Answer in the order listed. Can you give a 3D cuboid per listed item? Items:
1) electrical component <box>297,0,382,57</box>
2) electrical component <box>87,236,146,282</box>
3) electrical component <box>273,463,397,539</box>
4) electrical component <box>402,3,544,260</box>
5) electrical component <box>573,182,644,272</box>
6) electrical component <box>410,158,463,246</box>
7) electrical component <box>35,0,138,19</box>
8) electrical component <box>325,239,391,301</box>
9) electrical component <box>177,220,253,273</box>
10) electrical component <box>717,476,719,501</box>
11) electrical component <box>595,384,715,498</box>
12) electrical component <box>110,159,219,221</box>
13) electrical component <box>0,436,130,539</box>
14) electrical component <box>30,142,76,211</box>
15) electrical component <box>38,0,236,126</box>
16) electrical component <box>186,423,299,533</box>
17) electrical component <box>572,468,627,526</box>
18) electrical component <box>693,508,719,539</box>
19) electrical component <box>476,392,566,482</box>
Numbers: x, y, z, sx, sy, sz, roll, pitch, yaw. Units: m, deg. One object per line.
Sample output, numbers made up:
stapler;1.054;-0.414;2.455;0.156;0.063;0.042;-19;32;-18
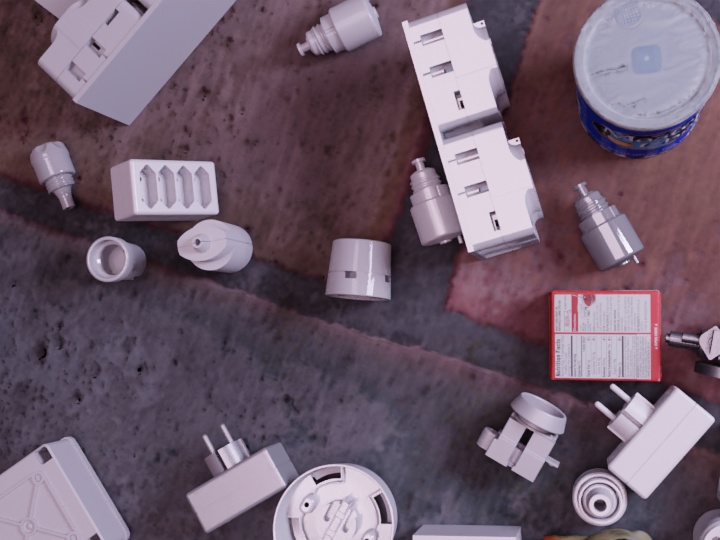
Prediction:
electrical component;-0.018;-0.207;0.929;0.078;0.040;0.040;-24;83;11
electrical component;-0.216;-0.008;0.959;0.040;0.046;0.040;-1;87;12
electrical component;-0.018;0.210;0.896;0.099;0.064;0.099;-1;87;12
electrical component;0.096;-0.108;0.866;0.060;0.105;0.186;-17;84;11
electrical component;0.198;-0.035;0.874;0.040;0.040;0.078;-30;82;9
electrical component;0.061;-0.056;0.905;0.040;0.040;0.078;-20;83;11
electrical component;-0.229;-0.290;0.967;0.089;0.062;0.150;38;95;11
electrical component;0.000;0.000;0.909;0.055;0.055;0.047;3;84;12
electrical component;-0.125;-0.021;0.922;0.043;0.081;0.043;-1;87;12
electrical component;0.324;0.156;0.835;0.077;0.047;0.065;9;90;12
electrical component;0.224;0.123;0.857;0.076;0.047;0.083;41;96;11
electrical component;-0.181;-0.066;0.945;0.076;0.083;0.047;-11;84;50
electrical component;-0.281;0.223;0.957;0.109;0.056;0.108;-35;81;9
electrical component;-0.276;-0.084;0.982;0.035;0.035;0.061;-23;85;10
electrical component;-0.183;-0.224;0.932;0.060;0.105;0.186;43;96;11
electrical component;-0.109;0.170;0.927;0.083;0.047;0.075;-31;81;9
electrical component;0.191;0.182;0.854;0.043;0.062;0.043;-1;87;12
electrical component;0.285;0.212;0.836;0.045;0.055;0.045;-1;87;12
electrical component;0.137;0.134;0.877;0.066;0.048;0.055;29;101;12
